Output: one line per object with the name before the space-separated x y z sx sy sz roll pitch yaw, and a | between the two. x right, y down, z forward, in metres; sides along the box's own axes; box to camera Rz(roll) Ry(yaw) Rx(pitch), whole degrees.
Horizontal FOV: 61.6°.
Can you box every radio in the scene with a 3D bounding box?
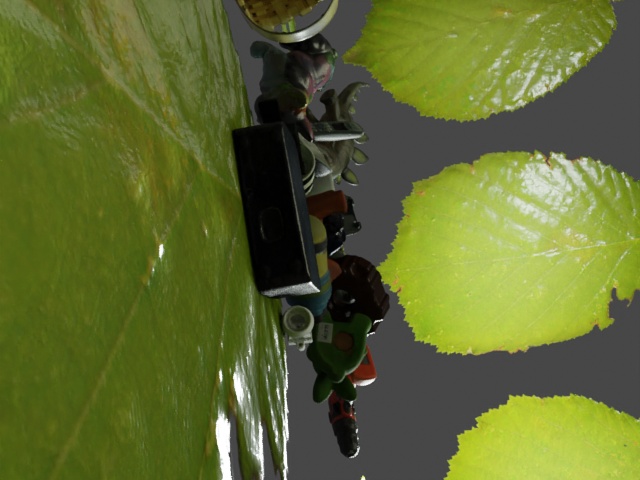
radio | -0.056 -0.038 0.730 0.131 0.073 0.229 46 33 -81

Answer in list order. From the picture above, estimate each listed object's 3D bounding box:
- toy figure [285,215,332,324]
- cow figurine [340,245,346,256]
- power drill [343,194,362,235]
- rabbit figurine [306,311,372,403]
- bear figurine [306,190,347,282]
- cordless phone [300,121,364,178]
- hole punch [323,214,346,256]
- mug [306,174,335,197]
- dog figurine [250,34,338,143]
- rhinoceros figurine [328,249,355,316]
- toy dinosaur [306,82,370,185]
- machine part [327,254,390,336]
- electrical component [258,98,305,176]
toy figure | -0.022 0.045 0.851 0.082 0.089 0.180 -110 -175 -72
cow figurine | 0.021 0.094 1.259 0.068 0.098 0.167 -107 -170 -88
power drill | 0.032 -0.023 1.408 0.207 0.086 0.232 140 -64 -69
rabbit figurine | 0.032 0.224 1.016 0.170 0.121 0.159 105 -17 -64
bear figurine | -0.001 0.018 0.965 0.120 0.132 0.195 -162 -126 -82
cordless phone | 0.013 -0.185 1.045 0.147 0.184 0.088 -120 -152 -45
hole punch | -0.002 -0.003 1.121 0.142 0.116 0.092 -84 171 -75
mug | -0.025 -0.109 1.075 0.080 0.107 0.109 75 8 -59
dog figurine | -0.034 -0.268 0.946 0.108 0.192 0.219 84 -16 -47
rhinoceros figurine | 0.043 0.109 1.171 0.112 0.073 0.190 -90 167 -74
toy dinosaur | 0.032 -0.242 1.246 0.198 0.105 0.471 46 52 -40
machine part | 0.047 0.114 1.056 0.056 0.180 0.179 -53 136 -54
electrical component | -0.067 -0.156 0.839 0.048 0.075 0.119 -94 177 -58
